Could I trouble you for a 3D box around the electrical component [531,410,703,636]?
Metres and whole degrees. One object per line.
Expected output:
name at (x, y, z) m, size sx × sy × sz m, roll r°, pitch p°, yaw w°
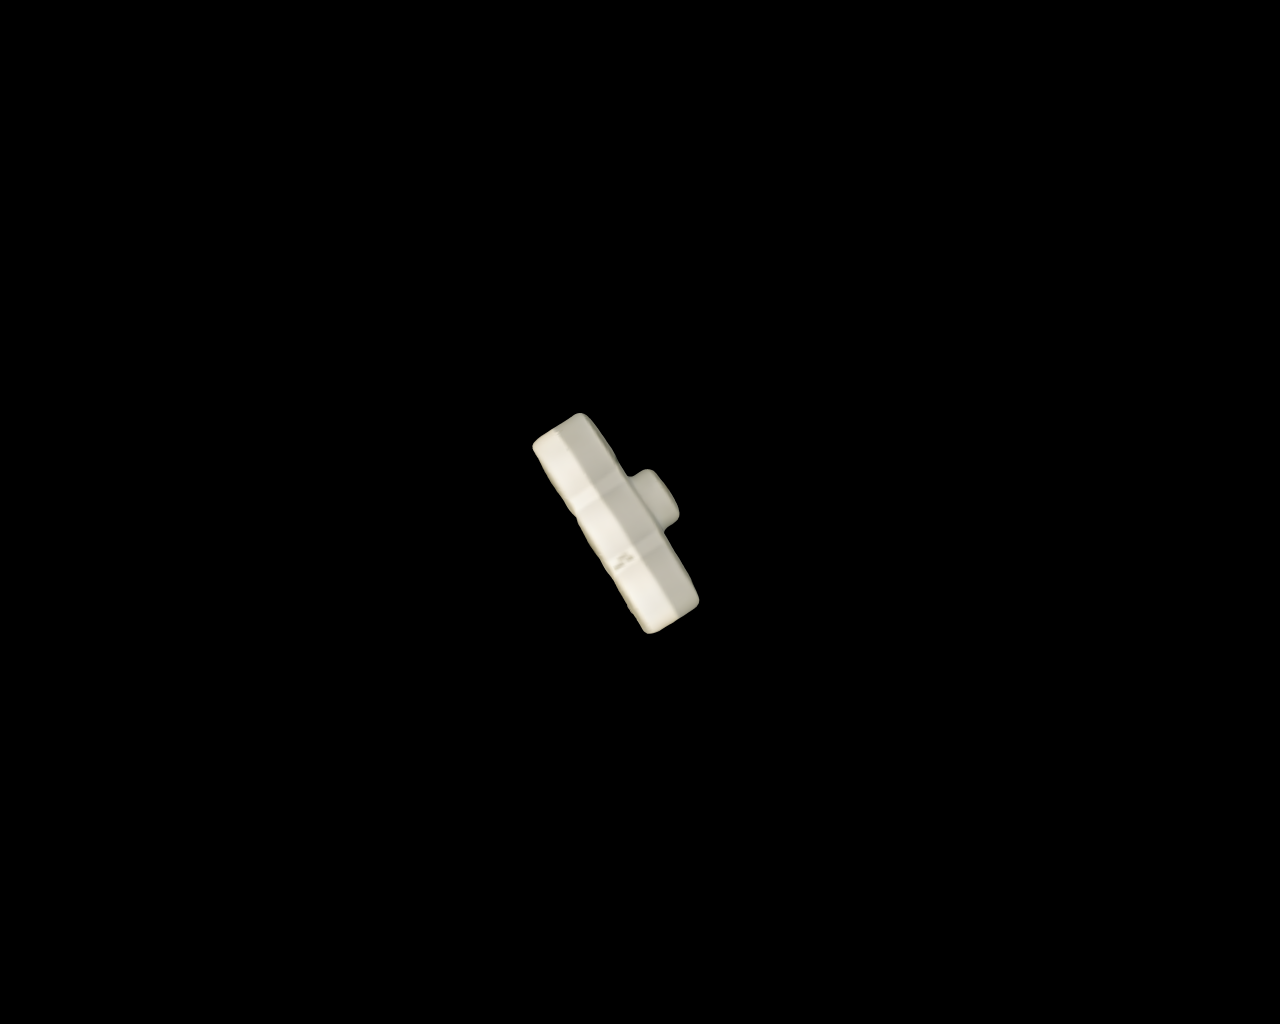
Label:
electrical component at (0.001, -0.003, 0.650) m, size 0.074 × 0.138 × 0.052 m, roll -32°, pitch -4°, yaw -2°
